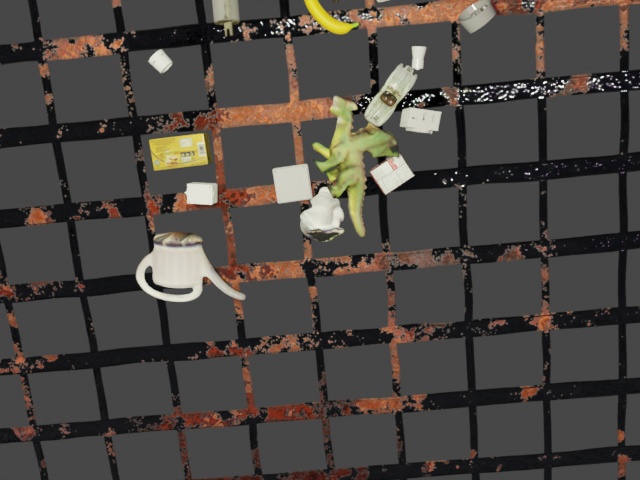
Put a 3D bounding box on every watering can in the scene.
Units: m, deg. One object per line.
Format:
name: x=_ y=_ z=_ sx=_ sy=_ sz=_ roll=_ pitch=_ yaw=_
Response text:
watering can: x=-0.402 y=0.087 z=1.614 sx=0.348 sy=0.105 sz=0.222 roll=3 pitch=100 yaw=0

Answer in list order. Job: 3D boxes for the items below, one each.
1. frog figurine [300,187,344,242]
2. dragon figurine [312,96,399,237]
frog figurine: x=0.005 y=-0.080 z=1.598 sx=0.137 sy=0.120 sz=0.162 roll=-8 pitch=65 yaw=2
dragon figurine: x=0.122 y=-0.234 z=1.537 sx=0.242 sy=0.123 sz=0.407 roll=-29 pitch=101 yaw=10
